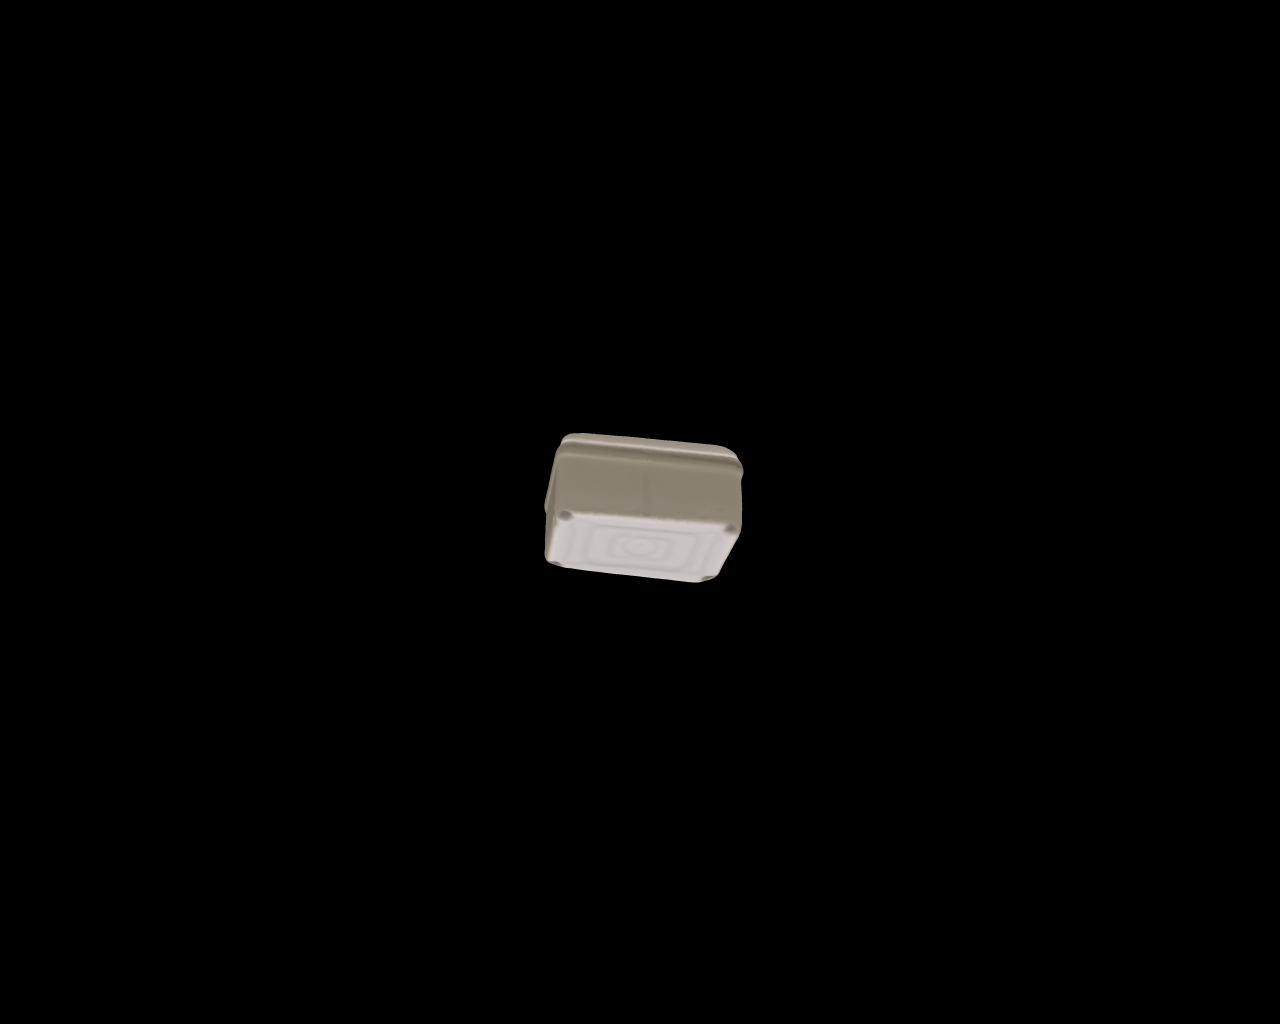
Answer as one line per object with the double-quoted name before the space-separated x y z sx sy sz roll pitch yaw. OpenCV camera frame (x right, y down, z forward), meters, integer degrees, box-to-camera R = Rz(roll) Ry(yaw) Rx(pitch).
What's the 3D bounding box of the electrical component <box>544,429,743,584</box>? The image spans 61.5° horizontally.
"electrical component" 0.001 -0.003 0.650 0.113 0.057 0.078 6 -32 -9
